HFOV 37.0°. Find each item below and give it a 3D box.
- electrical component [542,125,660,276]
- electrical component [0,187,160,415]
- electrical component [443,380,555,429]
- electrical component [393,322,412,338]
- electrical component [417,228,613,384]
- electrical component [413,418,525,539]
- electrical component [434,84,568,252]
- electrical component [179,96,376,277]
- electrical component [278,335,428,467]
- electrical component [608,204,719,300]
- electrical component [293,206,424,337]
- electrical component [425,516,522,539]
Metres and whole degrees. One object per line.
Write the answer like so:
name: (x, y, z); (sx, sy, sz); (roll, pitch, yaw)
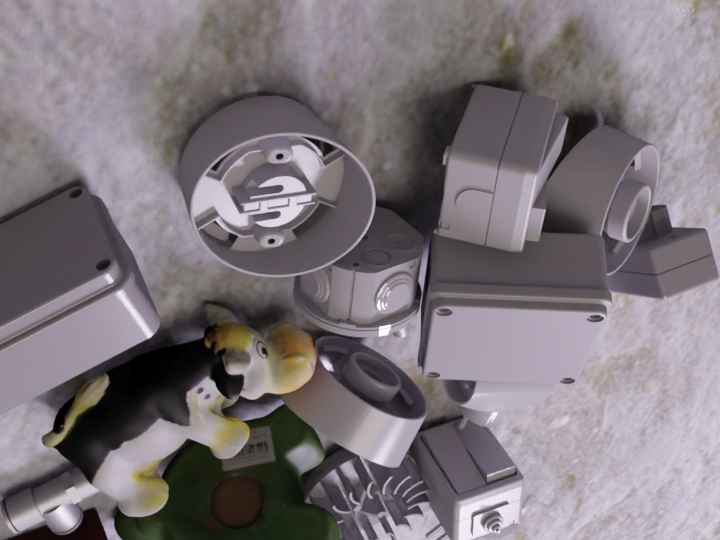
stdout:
electrical component: (0.154, -0.046, 0.709); (0.099, 0.064, 0.099); (-38, 140, -41)
electrical component: (-0.175, 0.016, 0.576); (0.113, 0.078, 0.057); (-28, 141, -5)
electrical component: (0.100, 0.094, 0.833); (0.077, 0.044, 0.079); (2, 128, -31)
electrical component: (0.023, 0.024, 0.731); (0.035, 0.035, 0.061); (-25, 140, -7)
electrical component: (0.094, 0.025, 0.682); (0.109, 0.056, 0.108); (2, 150, 0)
electrical component: (0.088, 0.167, 0.855); (0.062, 0.096, 0.061); (-15, 129, -17)
electrical component: (0.087, -0.065, 0.644); (0.061, 0.096, 0.061); (13, 132, 10)
electrical component: (-0.049, -0.046, 0.601); (0.099, 0.064, 0.099); (-16, 135, -17)
electrical component: (-0.005, 0.092, 0.734); (0.099, 0.099, 0.064); (17, 113, -40)
electrical component: (0.206, -0.024, 0.770); (0.047, 0.083, 0.075); (-19, 98, -14)
electrical component: (0.000, 0.000, 0.662); (0.080, 0.080, 0.051); (-10, 129, -22)
electrical component: (0.092, 0.212, 0.939); (0.079, 0.044, 0.077); (-39, 137, 8)
